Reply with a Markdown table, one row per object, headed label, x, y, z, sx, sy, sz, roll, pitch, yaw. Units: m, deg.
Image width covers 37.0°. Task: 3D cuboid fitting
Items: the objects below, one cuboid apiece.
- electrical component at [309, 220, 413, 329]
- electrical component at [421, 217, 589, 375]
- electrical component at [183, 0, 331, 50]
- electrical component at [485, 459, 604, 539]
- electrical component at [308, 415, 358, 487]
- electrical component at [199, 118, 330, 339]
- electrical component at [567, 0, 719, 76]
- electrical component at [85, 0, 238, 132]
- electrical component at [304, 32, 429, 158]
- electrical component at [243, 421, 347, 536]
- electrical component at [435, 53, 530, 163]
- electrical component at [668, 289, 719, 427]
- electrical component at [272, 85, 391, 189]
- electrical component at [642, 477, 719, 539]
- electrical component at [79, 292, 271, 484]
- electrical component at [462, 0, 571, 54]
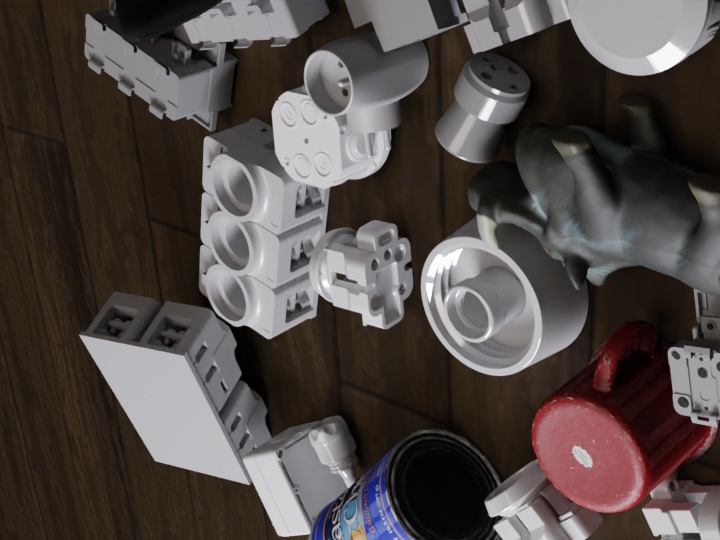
| label | x | y | z | sx | sy | sz | roll | pitch | yaw |
| --- | --- | --- | --- | --- | --- | --- | --- | --- | --- |
| electrical component | 0.000 | 0.000 | 0.801 | 0.057 | 0.058 | 0.078 | 14 | 120 | 38 |
| electrical component | 0.089 | 0.018 | 0.715 | 0.108 | 0.060 | 0.108 | 23 | 126 | 36 |
| electrical component | -0.083 | -0.198 | 0.769 | 0.121 | 0.079 | 0.063 | 9 | 132 | 43 |
| electrical component | 0.126 | 0.171 | 0.763 | 0.057 | 0.058 | 0.078 | 52 | 138 | 7 |
| electrical component | -0.018 | 0.157 | 0.920 | 0.035 | 0.035 | 0.061 | -18 | 100 | 49 |
| electrical component | -0.081 | -0.031 | 0.863 | 0.089 | 0.062 | 0.150 | 31 | 130 | 31 |
| electrical component | 0.155 | -0.147 | 0.567 | 0.080 | 0.051 | 0.080 | 23 | 126 | 36 |
| electrical component | -0.165 | -0.171 | 0.873 | 0.121 | 0.063 | 0.078 | 36 | 133 | 27 |
| electrical component | 0.007 | -0.115 | 0.715 | 0.043 | 0.077 | 0.079 | 11 | 118 | 42 |
| electrical component | -0.052 | 0.191 | 0.952 | 0.061 | 0.062 | 0.096 | -22 | 94 | 49 |
| electrical component | 0.077 | -0.102 | 0.676 | 0.045 | 0.045 | 0.055 | 44 | 136 | 20 |
| electrical component | 0.208 | 0.054 | 0.611 | 0.042 | 0.064 | 0.081 | 6 | 115 | 45 |
| electrical component | -0.021 | -0.100 | 0.773 | 0.080 | 0.051 | 0.080 | 23 | 126 | 36 |
| electrical component | 0.217 | 0.159 | 0.673 | 0.055 | 0.048 | 0.066 | -21 | 96 | 57 |
| electrical component | -0.157 | 0.104 | 0.960 | 0.105 | 0.060 | 0.186 | 9 | 139 | 24 |
| electrical component | 0.090 | -0.164 | 0.620 | 0.078 | 0.058 | 0.057 | -10 | 106 | 47 |
